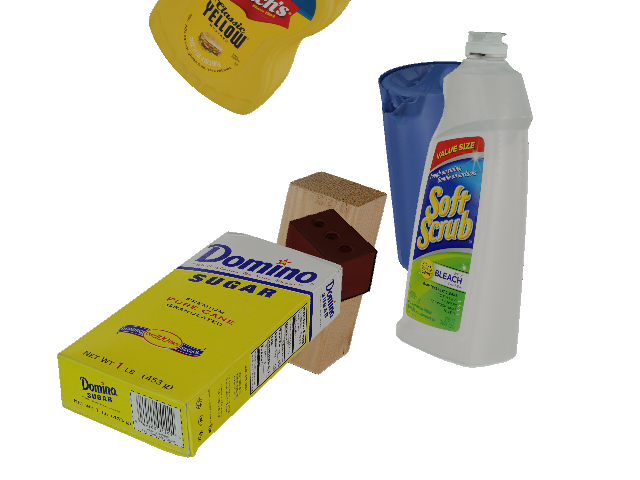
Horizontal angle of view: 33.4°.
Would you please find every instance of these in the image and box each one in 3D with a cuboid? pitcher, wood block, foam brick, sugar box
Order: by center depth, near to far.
[{"bbox_3d":[-0.067,0.055,0.657,0.093,0.048,0.176,17,35,24],"label":"sugar box"},{"bbox_3d":[0.009,0.015,1.008,0.052,0.051,0.078,-18,43,-30],"label":"foam brick"},{"bbox_3d":[-0.001,0.035,1.240,0.090,0.206,0.090,20,20,20],"label":"wood block"},{"bbox_3d":[0.148,-0.086,1.266,0.149,0.243,0.145,-4,25,2],"label":"pitcher"}]

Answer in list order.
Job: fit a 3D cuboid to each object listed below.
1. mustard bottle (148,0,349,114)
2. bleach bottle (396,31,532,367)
[{"bbox_3d":[-0.031,-0.163,0.658,0.058,0.096,0.192,-47,4,-41],"label":"mustard bottle"},{"bbox_3d":[0.114,-0.035,0.830,0.067,0.251,0.103,-7,16,-35],"label":"bleach bottle"}]
